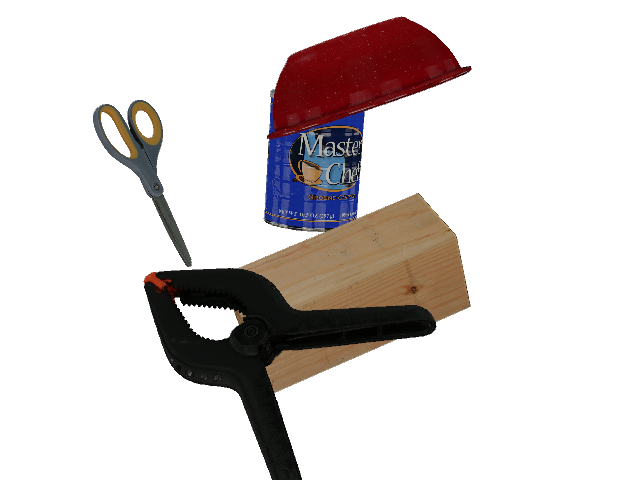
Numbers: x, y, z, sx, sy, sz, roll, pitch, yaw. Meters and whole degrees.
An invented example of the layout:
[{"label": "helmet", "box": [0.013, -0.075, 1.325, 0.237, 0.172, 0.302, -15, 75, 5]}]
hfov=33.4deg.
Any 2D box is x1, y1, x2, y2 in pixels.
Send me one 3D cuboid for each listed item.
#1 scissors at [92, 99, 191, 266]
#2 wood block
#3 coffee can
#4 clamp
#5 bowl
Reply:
[{"label": "scissors", "box": [-0.182, -0.075, 1.210, 0.016, 0.201, 0.096, -20, 22, 42]}, {"label": "wood block", "box": [0.024, 0.048, 1.001, 0.206, 0.091, 0.090, -22, 35, -8]}, {"label": "coffee can", "box": [-0.007, -0.088, 1.144, 0.103, 0.140, 0.103, 4, 12, -1]}, {"label": "clamp", "box": [-0.035, 0.068, 0.752, 0.210, 0.164, 0.036, 33, -26, 30]}, {"label": "bowl", "box": [0.028, -0.127, 0.800, 0.162, 0.055, 0.162, -19, 8, 2]}]
